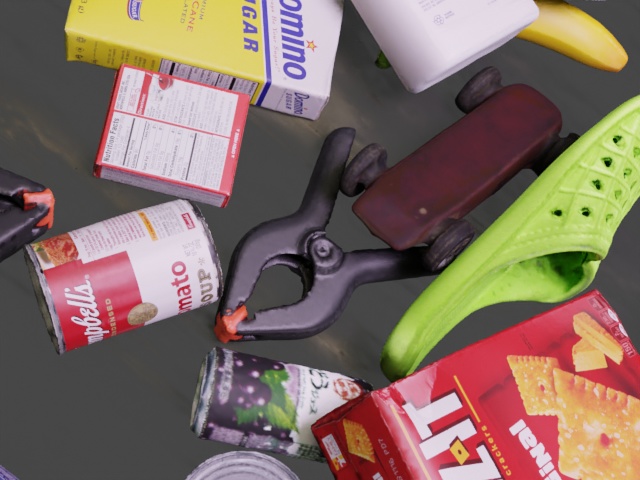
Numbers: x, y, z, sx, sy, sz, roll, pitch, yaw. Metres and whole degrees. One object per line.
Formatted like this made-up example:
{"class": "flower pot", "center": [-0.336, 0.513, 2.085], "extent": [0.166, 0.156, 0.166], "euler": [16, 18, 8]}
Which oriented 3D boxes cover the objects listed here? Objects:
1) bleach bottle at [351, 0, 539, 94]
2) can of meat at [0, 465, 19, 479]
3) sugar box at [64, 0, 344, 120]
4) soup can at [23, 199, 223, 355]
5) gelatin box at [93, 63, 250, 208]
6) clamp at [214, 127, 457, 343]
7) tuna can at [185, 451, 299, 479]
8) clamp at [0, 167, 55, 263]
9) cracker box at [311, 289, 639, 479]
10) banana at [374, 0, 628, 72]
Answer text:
{"class": "bleach bottle", "center": [0.037, -0.227, 0.704], "extent": [0.102, 0.068, 0.251], "euler": [-31, 90, -25]}
{"class": "can of meat", "center": [-0.184, 0.177, 0.575], "extent": [0.084, 0.057, 0.102], "euler": [37, 68, 2]}
{"class": "sugar box", "center": [-0.075, -0.148, 0.716], "extent": [0.176, 0.048, 0.093], "euler": [11, 70, -9]}
{"class": "soup can", "center": [-0.117, 0.020, 0.637], "extent": [0.102, 0.069, 0.068], "euler": [-18, 77, -19]}
{"class": "gelatin box", "center": [-0.096, -0.067, 0.693], "extent": [0.089, 0.030, 0.073], "euler": [13, 71, -10]}
{"class": "clamp", "center": [-0.005, 0.001, 0.688], "extent": [0.171, 0.039, 0.120], "euler": [-28, 74, -27]}
{"class": "tuna can", "center": [-0.048, 0.168, 0.623], "extent": [0.086, 0.034, 0.086], "euler": [4, 71, -13]}
{"class": "clamp", "center": [-0.262, -0.002, 0.618], "extent": [0.209, 0.036, 0.164], "euler": [1, 59, -16]}
{"class": "cracker box", "center": [0.124, 0.135, 0.618], "extent": [0.213, 0.072, 0.164], "euler": [-17, 73, -40]}
{"class": "banana", "center": [0.129, -0.155, 0.775], "extent": [0.197, 0.037, 0.069], "euler": [-2, 86, -14]}
